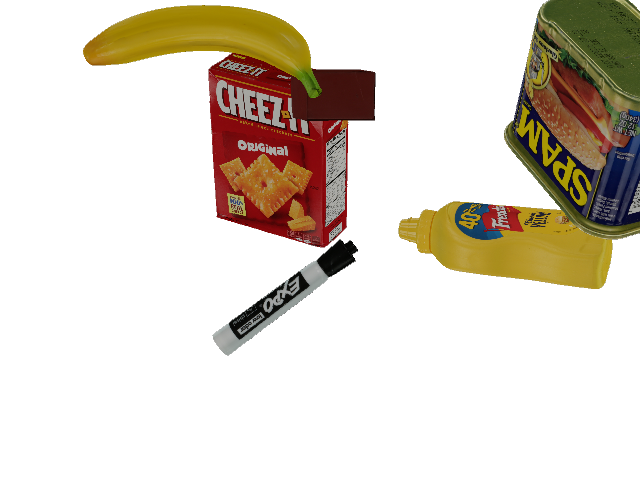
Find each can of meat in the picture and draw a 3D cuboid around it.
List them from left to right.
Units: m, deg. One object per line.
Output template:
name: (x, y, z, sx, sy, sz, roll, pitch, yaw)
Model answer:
can of meat: (0.143, -0.066, 0.542, 0.057, 0.084, 0.102, -14, 47, -18)

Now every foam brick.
foam brick: (0.013, -0.152, 1.114, 0.078, 0.051, 0.053, -3, 13, -18)

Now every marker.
marker: (-0.024, 0.039, 0.761, 0.121, 0.020, 0.020, -37, -3, 5)

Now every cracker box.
cracker box: (-0.052, -0.110, 1.323, 0.164, 0.214, 0.072, 17, 37, 24)

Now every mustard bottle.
mustard bottle: (0.165, -0.001, 0.973, 0.192, 0.058, 0.096, 6, 28, 19)

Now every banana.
banana: (-0.093, -0.164, 0.878, 0.198, 0.069, 0.037, 7, -35, 2)
